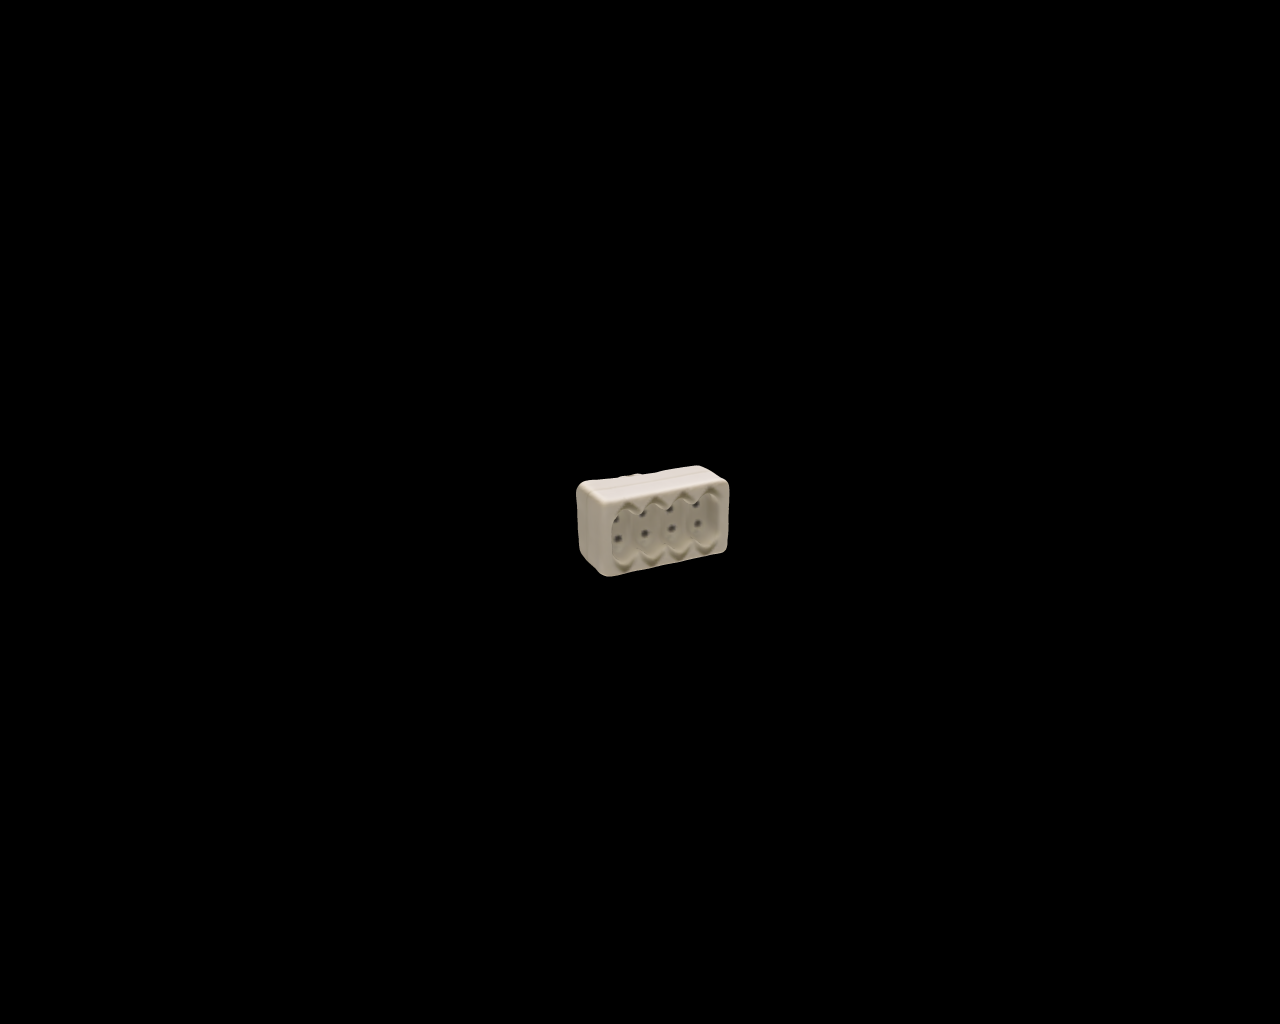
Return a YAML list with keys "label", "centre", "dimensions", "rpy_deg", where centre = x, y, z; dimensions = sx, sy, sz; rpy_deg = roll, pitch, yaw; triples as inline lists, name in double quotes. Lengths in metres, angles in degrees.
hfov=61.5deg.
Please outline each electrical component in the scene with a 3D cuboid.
- label: "electrical component"
  centre: [0.001, -0.003, 0.650]
  dimensions: [0.083, 0.047, 0.076]
  rpy_deg: [-10, 24, -22]
